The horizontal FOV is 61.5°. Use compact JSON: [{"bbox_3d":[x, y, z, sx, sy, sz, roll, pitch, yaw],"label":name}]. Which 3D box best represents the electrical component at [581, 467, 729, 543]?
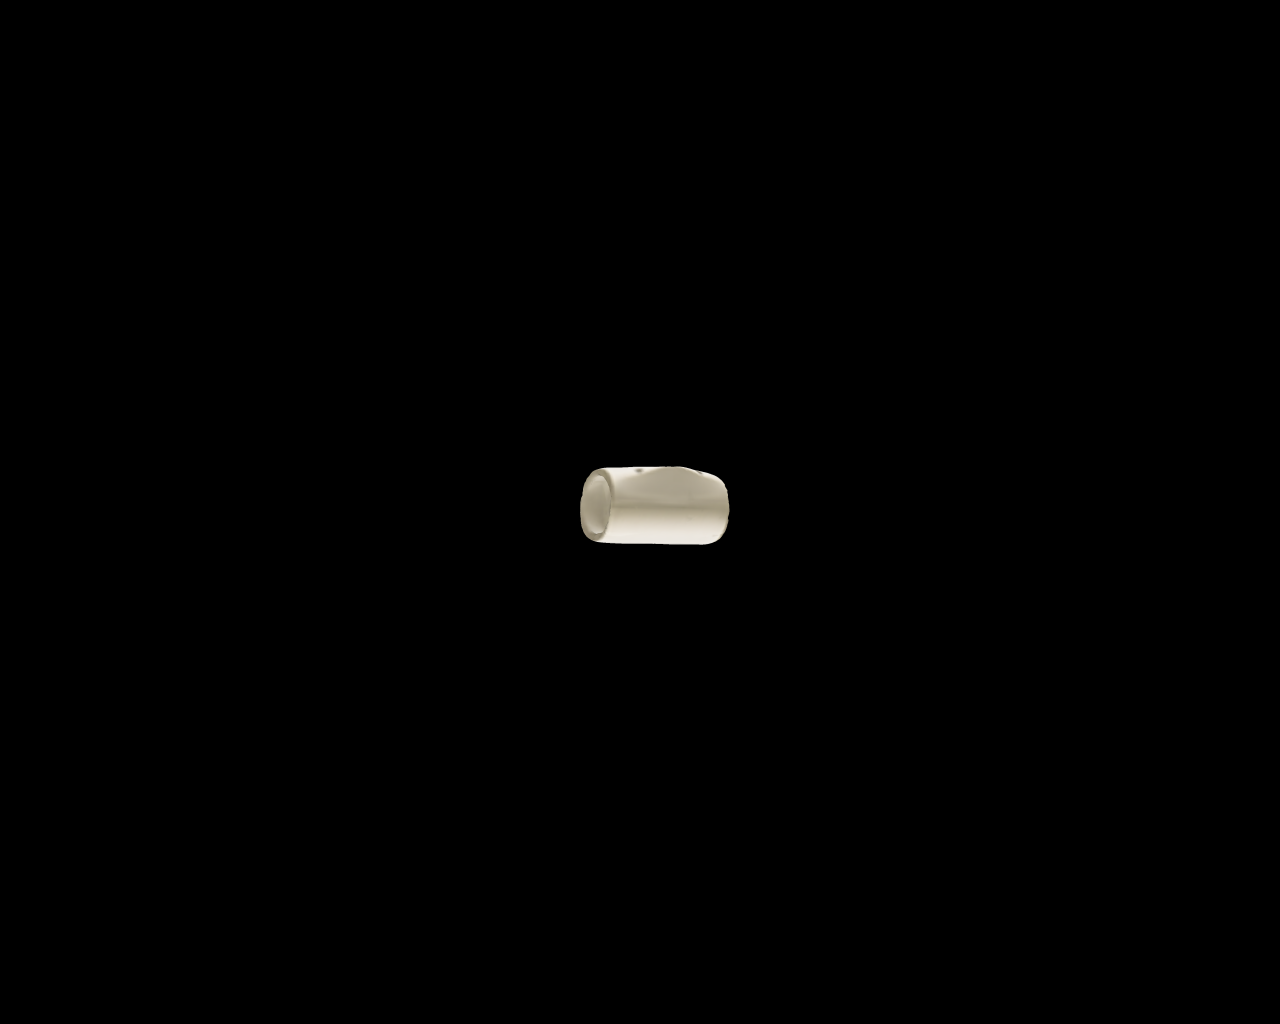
[{"bbox_3d":[0.001,-0.003,0.650,0.077,0.043,0.079,2,-3,-27],"label":"electrical component"}]
